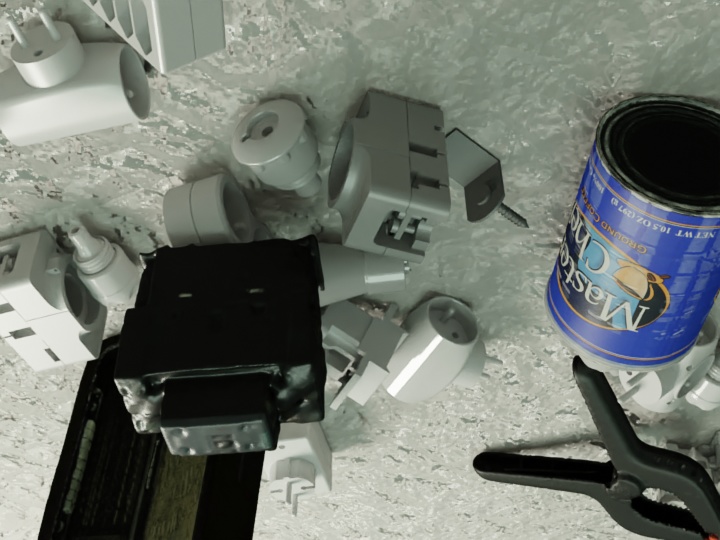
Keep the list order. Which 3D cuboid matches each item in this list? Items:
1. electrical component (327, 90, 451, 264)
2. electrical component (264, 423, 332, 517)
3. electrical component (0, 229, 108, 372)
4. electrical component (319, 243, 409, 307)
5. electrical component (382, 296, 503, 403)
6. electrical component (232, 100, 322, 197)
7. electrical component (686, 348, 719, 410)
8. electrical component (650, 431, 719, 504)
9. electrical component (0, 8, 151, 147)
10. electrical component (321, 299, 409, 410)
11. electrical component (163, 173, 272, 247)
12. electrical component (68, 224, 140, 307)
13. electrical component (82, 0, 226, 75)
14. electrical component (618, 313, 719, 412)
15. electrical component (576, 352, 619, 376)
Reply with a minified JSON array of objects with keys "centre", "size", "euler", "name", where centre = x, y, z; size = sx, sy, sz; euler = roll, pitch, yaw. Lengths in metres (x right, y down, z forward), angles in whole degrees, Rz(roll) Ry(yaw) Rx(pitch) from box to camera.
[{"centre":[0.015,-0.056,0.624],"size":[0.056,0.089,0.050],"euler":[13,136,-14],"name":"electrical component"},{"centre":[-0.054,0.161,0.869],"size":[0.047,0.075,0.083],"euler":[-8,137,8],"name":"electrical component"},{"centre":[-0.214,0.021,0.734],"size":[0.056,0.050,0.089],"euler":[-14,136,14],"name":"electrical component"},{"centre":[0.000,0.000,0.722],"size":[0.065,0.044,0.044],"euler":[-6,137,-1],"name":"electrical component"},{"centre":[0.066,0.064,0.788],"size":[0.079,0.043,0.077],"euler":[17,135,-19],"name":"electrical component"},{"centre":[-0.044,-0.068,0.646],"size":[0.048,0.048,0.062],"euler":[-17,142,18],"name":"electrical component"},{"centre":[0.270,0.076,0.811],"size":[0.035,0.035,0.061],"euler":[9,134,-11],"name":"electrical component"},{"centre":[0.283,0.175,0.913],"size":[0.064,0.042,0.081],"euler":[7,136,-3],"name":"electrical component"},{"centre":[-0.168,-0.110,0.597],"size":[0.077,0.043,0.079],"euler":[-10,137,11],"name":"electrical component"},{"centre":[-0.007,0.053,0.759],"size":[0.064,0.081,0.042],"euler":[34,130,-3],"name":"electrical component"},{"centre":[-0.096,0.000,0.712],"size":[0.074,0.052,0.138],"euler":[-15,135,15],"name":"electrical component"},{"centre":[-0.174,-0.006,0.718],"size":[0.035,0.035,0.061],"euler":[-15,133,15],"name":"electrical component"},{"centre":[-0.091,-0.150,0.541],"size":[0.076,0.083,0.047],"euler":[-30,145,-26],"name":"electrical component"},{"centre":[0.215,0.072,0.779],"size":[0.079,0.044,0.077],"euler":[-28,147,-32],"name":"electrical component"},{"centre":[0.179,0.059,0.791],"size":[0.035,0.035,0.061],"euler":[-21,137,21],"name":"electrical component"}]
